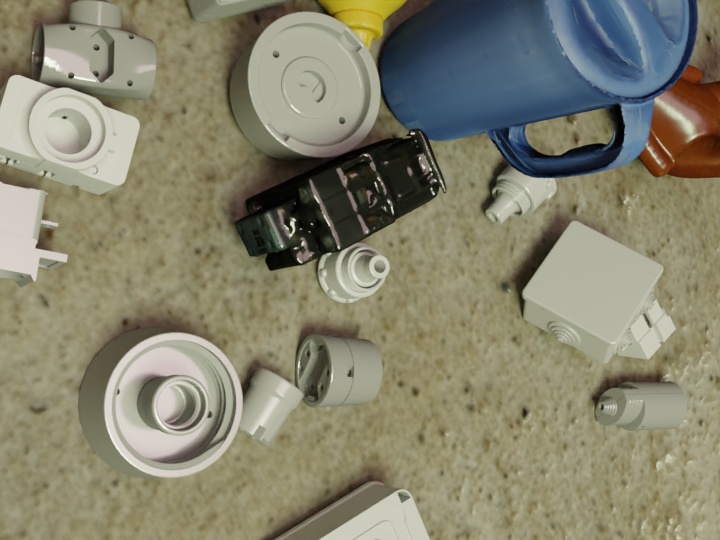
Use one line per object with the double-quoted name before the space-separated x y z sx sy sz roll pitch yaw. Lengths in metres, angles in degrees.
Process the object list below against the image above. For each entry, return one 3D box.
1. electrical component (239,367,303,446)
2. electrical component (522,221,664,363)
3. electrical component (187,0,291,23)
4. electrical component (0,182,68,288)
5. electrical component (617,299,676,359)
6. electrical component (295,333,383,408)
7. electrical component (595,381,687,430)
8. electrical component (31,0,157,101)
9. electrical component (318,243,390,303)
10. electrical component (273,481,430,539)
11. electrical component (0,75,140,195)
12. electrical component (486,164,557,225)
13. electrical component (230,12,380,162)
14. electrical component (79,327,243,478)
"electrical component" -0.070 0.101 0.791 0.040 0.040 0.046 37 74 -21
"electrical component" 0.196 0.020 0.916 0.100 0.048 0.099 30 67 19
"electrical component" -0.084 -0.226 0.798 0.096 0.061 0.061 -20 96 -29
"electrical component" -0.236 -0.025 0.709 0.081 0.042 0.063 12 77 -28
"electrical component" 0.247 0.043 0.966 0.066 0.048 0.055 -41 113 -25
"electrical component" -0.015 0.076 0.815 0.047 0.055 0.055 5 84 -32
"electrical component" 0.247 0.121 0.960 0.081 0.043 0.043 2 85 -28
"electrical component" -0.184 -0.161 0.747 0.077 0.043 0.079 3 84 -28
"electrical component" 0.000 0.000 0.824 0.048 0.062 0.048 3 84 -29
"electrical component" -0.008 0.217 0.804 0.113 0.057 0.078 -26 98 -28
"electrical component" -0.201 -0.090 0.725 0.089 0.056 0.050 18 77 -26
"electrical component" 0.133 -0.065 0.914 0.062 0.048 0.048 -46 107 -17
"electrical component" -0.046 -0.133 0.811 0.108 0.060 0.108 3 84 -28
"electrical component" -0.133 0.092 0.744 0.108 0.060 0.108 2 85 -28
